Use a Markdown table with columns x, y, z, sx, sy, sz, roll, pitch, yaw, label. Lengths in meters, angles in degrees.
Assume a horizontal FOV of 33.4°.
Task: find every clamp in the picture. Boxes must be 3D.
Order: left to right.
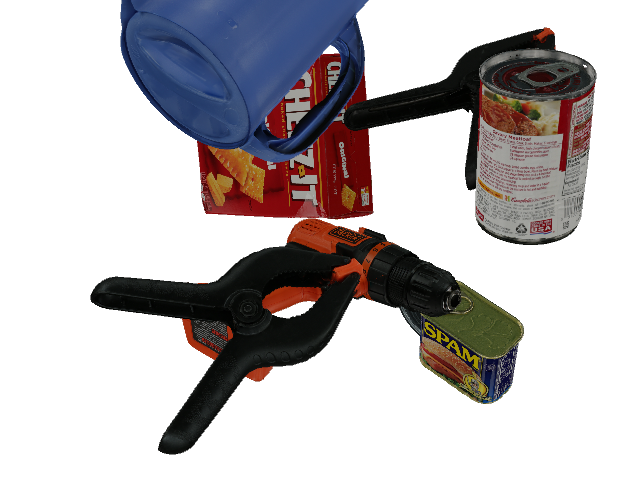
| x | y | z | sx | sy | sz | roll | pitch | yaw | label |
| --- | --- | --- | --- | --- | --- | --- | --- | --- | --- |
| -0.057 | 0.045 | 0.678 | 0.171 | 0.120 | 0.039 | -30 | -13 | -22 | clamp |
| 0.147 | -0.126 | 0.963 | 0.209 | 0.036 | 0.165 | -32 | 45 | -18 | clamp |

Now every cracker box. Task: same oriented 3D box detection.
| x | y | z | sx | sy | sz | roll | pitch | yaw | label |
| --- | --- | --- | --- | --- | --- | --- | --- | --- | --- |
| -0.046 | -0.107 | 1.128 | 0.071 | 0.164 | 0.214 | -11 | 10 | -41 | cracker box |

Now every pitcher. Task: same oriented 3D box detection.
| x | y | z | sx | sy | sz | roll | pitch | yaw | label |
| --- | --- | --- | --- | --- | --- | --- | --- | --- | --- |
| -0.032 | -0.190 | 0.882 | 0.145 | 0.242 | 0.149 | 24 | -31 | 31 | pitcher |

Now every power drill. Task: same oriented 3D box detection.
| x | y | z | sx | sy | sz | roll | pitch | yaw | label |
| --- | --- | --- | --- | --- | --- | --- | --- | --- | --- |
| -0.004 | 0.047 | 0.872 | 0.187 | 0.057 | 0.185 | -24 | 30 | -38 | power drill |

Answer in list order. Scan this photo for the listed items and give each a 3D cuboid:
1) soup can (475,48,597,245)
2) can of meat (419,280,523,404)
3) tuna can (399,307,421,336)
| x | y | z | sx | sy | sz | roll | pitch | yaw | label |
| --- | --- | --- | --- | --- | --- | --- | --- | --- | --- |
| 0.130 | -0.057 | 0.653 | 0.068 | 0.102 | 0.068 | -2 | 33 | 1 | soup can |
| 0.142 | 0.100 | 1.035 | 0.102 | 0.084 | 0.057 | 35 | 57 | 30 | can of meat |
| 0.130 | 0.081 | 1.242 | 0.033 | 0.086 | 0.086 | -37 | 17 | -24 | tuna can |
